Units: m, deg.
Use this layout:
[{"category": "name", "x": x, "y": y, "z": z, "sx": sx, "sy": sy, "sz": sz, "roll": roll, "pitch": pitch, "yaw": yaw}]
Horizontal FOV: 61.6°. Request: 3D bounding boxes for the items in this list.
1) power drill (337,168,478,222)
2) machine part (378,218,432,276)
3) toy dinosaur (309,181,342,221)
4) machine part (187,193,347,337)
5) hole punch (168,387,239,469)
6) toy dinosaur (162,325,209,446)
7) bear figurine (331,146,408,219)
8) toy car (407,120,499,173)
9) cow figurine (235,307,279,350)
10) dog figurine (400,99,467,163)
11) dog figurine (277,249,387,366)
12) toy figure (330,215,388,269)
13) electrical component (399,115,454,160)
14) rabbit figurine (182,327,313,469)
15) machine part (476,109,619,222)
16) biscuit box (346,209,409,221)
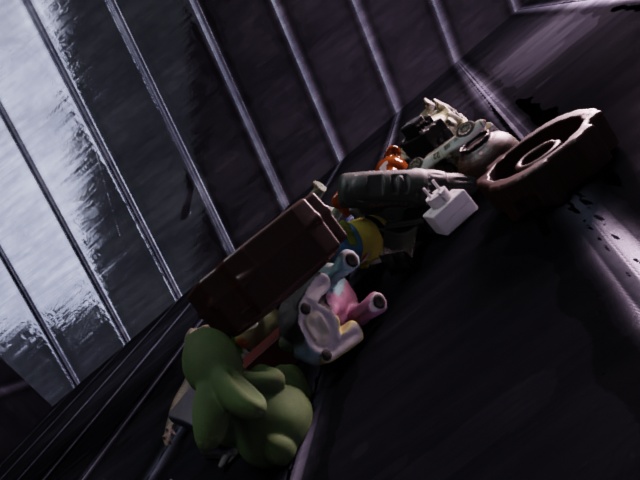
[{"category": "power drill", "x": 0.140, "y": -0.073, "z": 0.957, "sx": 0.232, "sy": 0.086, "sz": 0.207, "roll": -1, "pitch": -2, "yaw": -6}, {"category": "machine part", "x": 0.130, "y": 0.004, "z": 0.841, "sx": 0.084, "sy": 0.039, "sz": 0.139, "roll": 1, "pitch": 30, "yaw": 18}, {"category": "toy dinosaur", "x": -0.023, "y": -0.002, "z": 1.304, "sx": 0.192, "sy": 0.131, "sz": 0.405, "roll": -54, "pitch": 12, "yaw": 32}, {"category": "machine part", "x": -0.071, "y": 0.039, "z": 0.722, "sx": 0.201, "sy": 0.087, "sz": 0.201, "roll": -40, "pitch": 0, "yaw": -24}, {"category": "hole punch", "x": -0.136, "y": 0.238, "z": 0.759, "sx": 0.116, "sy": 0.092, "sz": 0.142, "roll": -24, "pitch": 16, "yaw": 48}, {"category": "toy dinosaur", "x": -0.181, "y": 0.197, "z": 1.056, "sx": 0.199, "sy": 0.105, "sz": 0.471, "roll": -24, "pitch": 26, "yaw": 47}, {"category": "bear figurine", "x": 0.129, "y": -0.114, "z": 1.210, "sx": 0.196, "sy": 0.120, "sz": 0.132, "roll": -34, "pitch": 15, "yaw": 9}, {"category": "toy car", "x": 0.247, "y": -0.150, "z": 1.015, "sx": 0.202, "sy": 0.073, "sz": 0.056, "roll": -35, "pitch": 39, "yaw": 30}, {"category": "cow figurine", "x": -0.071, "y": 0.129, "z": 0.942, "sx": 0.195, "sy": 0.127, "sz": 0.085, "roll": -31, "pitch": 1, "yaw": -41}, {"category": "dog figurine", "x": 0.262, "y": -0.231, "z": 1.305, "sx": 0.172, "sy": 0.121, "sz": 0.190, "roll": 0, "pitch": -46, "yaw": -44}, {"category": "dog figurine", "x": -0.011, "y": 0.108, "z": 0.794, "sx": 0.191, "sy": 0.108, "sz": 0.219, "roll": -42, "pitch": 5, "yaw": -30}, {"category": "toy figure", "x": 0.052, "y": 0.003, "z": 0.895, "sx": 0.180, "sy": 0.089, "sz": 0.082, "roll": -4, "pitch": -10, "yaw": -36}, {"category": "electrical component", "x": 0.229, "y": -0.194, "z": 1.114, "sx": 0.058, "sy": 0.134, "sz": 0.115, "roll": -43, "pitch": 8, "yaw": -16}, {"category": "rabbit figurine", "x": -0.102, "y": 0.182, "z": 0.622, "sx": 0.121, "sy": 0.170, "sz": 0.159, "roll": -41, "pitch": 9, "yaw": 7}, {"category": "machine part", "x": 0.292, "y": -0.099, "z": 0.700, "sx": 0.179, "sy": 0.056, "sz": 0.179, "roll": -39, "pitch": 9, "yaw": 7}, {"category": "biscuit box", "x": 0.147, "y": -0.078, "z": 1.124, "sx": 0.203, "sy": 0.062, "sz": 0.059, "roll": -40, "pitch": 9, "yaw": 6}]
